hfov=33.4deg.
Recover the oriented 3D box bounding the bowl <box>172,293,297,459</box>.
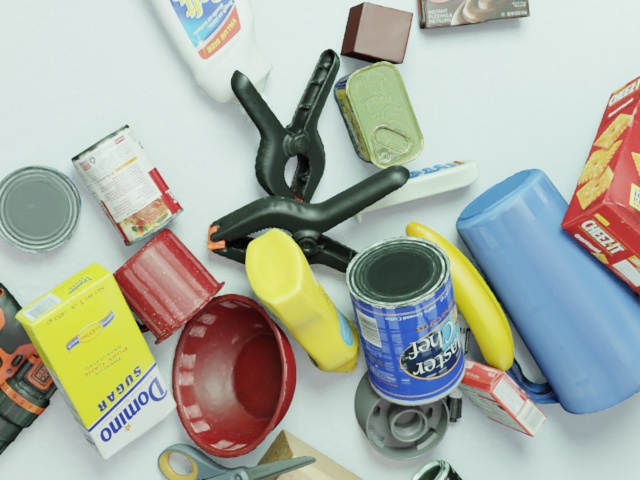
[{"bbox_3d":[-0.076,0.136,1.070,0.055,0.162,0.162,10,96,-48],"label":"bowl"}]

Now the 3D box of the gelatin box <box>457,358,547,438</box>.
[{"bbox_3d":[0.186,0.164,1.126,0.089,0.073,0.030,45,74,-28],"label":"gelatin box"}]

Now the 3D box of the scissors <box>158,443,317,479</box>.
[{"bbox_3d":[-0.095,0.224,1.070,0.202,0.016,0.096,-40,83,34],"label":"scissors"}]

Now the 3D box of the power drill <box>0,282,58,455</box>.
[{"bbox_3d":[-0.337,0.102,1.049,0.187,0.057,0.184,40,85,-15],"label":"power drill"}]

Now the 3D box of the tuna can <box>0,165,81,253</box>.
[{"bbox_3d":[-0.279,-0.031,1.054,0.086,0.034,0.086,-1,97,-10],"label":"tuna can"}]

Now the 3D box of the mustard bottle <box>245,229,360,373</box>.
[{"bbox_3d":[-0.007,0.078,1.071,0.058,0.096,0.191,-31,134,4],"label":"mustard bottle"}]

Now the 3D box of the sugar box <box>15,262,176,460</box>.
[{"bbox_3d":[-0.213,0.120,1.037,0.093,0.048,0.176,-35,121,-23],"label":"sugar box"}]

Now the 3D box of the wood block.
[{"bbox_3d":[0.024,0.299,1.117,0.206,0.091,0.090,35,91,-12],"label":"wood block"}]

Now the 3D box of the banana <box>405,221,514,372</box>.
[{"bbox_3d":[0.152,0.066,1.099,0.037,0.070,0.198,-36,103,-33],"label":"banana"}]

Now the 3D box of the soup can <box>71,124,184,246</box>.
[{"bbox_3d":[-0.190,-0.054,1.050,0.068,0.068,0.102,-33,100,-5],"label":"soup can"}]

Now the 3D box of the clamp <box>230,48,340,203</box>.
[{"bbox_3d":[-0.023,-0.108,1.068,0.120,0.039,0.171,-23,126,-19],"label":"clamp"}]

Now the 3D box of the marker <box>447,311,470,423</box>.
[{"bbox_3d":[0.149,0.138,1.156,0.020,0.020,0.121,4,96,-10],"label":"marker"}]

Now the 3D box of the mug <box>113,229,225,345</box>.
[{"bbox_3d":[-0.163,0.049,1.063,0.117,0.093,0.081,-37,97,34],"label":"mug"}]

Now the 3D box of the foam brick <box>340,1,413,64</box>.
[{"bbox_3d":[0.055,-0.206,1.070,0.053,0.078,0.051,12,96,-11],"label":"foam brick"}]

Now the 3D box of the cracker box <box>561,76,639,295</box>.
[{"bbox_3d":[0.351,-0.049,1.090,0.164,0.072,0.213,39,54,-12],"label":"cracker box"}]

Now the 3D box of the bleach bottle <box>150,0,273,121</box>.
[{"bbox_3d":[-0.110,-0.237,1.046,0.102,0.068,0.251,-29,103,-5],"label":"bleach bottle"}]

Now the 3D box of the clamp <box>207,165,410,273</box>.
[{"bbox_3d":[-0.007,0.001,1.086,0.210,0.036,0.164,-7,132,5],"label":"clamp"}]

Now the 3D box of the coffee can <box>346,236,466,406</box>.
[{"bbox_3d":[0.088,0.082,1.068,0.102,0.103,0.140,-20,129,-7],"label":"coffee can"}]

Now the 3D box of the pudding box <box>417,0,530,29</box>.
[{"bbox_3d":[0.155,-0.268,1.099,0.113,0.039,0.090,-8,98,-9],"label":"pudding box"}]

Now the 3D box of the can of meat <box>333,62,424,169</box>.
[{"bbox_3d":[0.056,-0.125,1.076,0.057,0.084,0.102,-22,100,-7],"label":"can of meat"}]

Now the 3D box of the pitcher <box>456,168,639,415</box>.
[{"bbox_3d":[0.240,0.056,1.115,0.149,0.145,0.243,-37,98,-16],"label":"pitcher"}]
